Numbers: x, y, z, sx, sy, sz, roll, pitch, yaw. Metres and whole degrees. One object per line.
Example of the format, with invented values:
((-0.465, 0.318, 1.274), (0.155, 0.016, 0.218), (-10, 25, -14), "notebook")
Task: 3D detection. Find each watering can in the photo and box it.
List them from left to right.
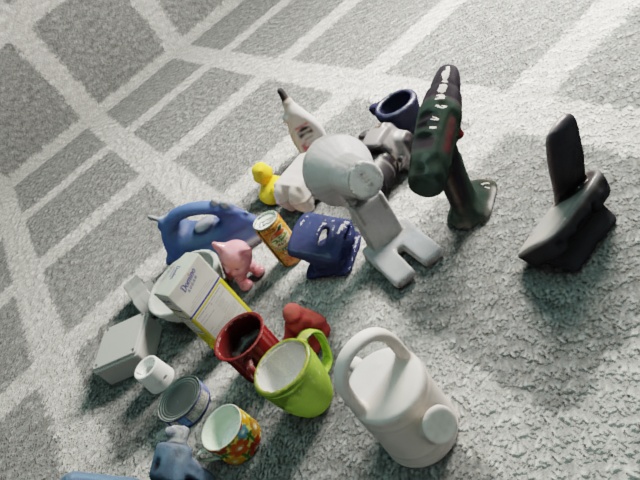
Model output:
((0.087, 0.176, 0.660), (0.172, 0.195, 0.101), (0, 48, 40), "watering can")

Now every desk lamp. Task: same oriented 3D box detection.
((0.077, -0.062, 0.925), (0.118, 0.214, 0.202), (-39, 35, -4), "desk lamp")

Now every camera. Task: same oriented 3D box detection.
((0.102, -0.153, 1.108), (0.142, 0.101, 0.137), (2, 50, 41), "camera")

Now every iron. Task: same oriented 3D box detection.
((-0.238, -0.034, 1.219), (0.257, 0.142, 0.118), (-17, 39, 25), "iron")

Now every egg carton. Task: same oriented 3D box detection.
((-0.027, -0.125, 1.211), (0.107, 0.070, 0.150), (11, 56, 46), "egg carton")

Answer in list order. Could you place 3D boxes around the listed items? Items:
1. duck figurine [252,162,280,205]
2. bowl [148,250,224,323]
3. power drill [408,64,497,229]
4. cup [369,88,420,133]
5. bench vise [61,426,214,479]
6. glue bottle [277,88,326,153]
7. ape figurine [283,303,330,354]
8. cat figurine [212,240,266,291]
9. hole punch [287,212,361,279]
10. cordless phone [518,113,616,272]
((-0.118, -0.134, 1.282), (0.077, 0.086, 0.104), (-36, 35, 1), "duck figurine")
((-0.250, 0.103, 1.130), (0.167, 0.075, 0.167), (-22, 37, 19), "bowl")
((0.208, -0.131, 0.901), (0.075, 0.209, 0.230), (-6, 45, 36), "power drill")
((0.160, -0.244, 1.170), (0.117, 0.095, 0.092), (8, 54, 45), "cup")
((-0.252, 0.331, 0.741), (0.121, 0.220, 0.207), (-20, 38, 21), "bench vise")
((-0.050, -0.276, 1.313), (0.078, 0.174, 0.037), (-32, 35, 5), "glue bottle")
((-0.029, 0.135, 0.894), (0.077, 0.092, 0.076), (-25, 37, 15), "ape figurine")
((-0.166, 0.034, 1.102), (0.067, 0.118, 0.127), (-48, 37, -16), "cat figurine")
((0.009, 0.004, 1.013), (0.100, 0.091, 0.109), (-9, 43, 33), "hole punch")
((0.309, -0.062, 0.756), (0.093, 0.186, 0.148), (17, 61, 49), "cordless phone")
